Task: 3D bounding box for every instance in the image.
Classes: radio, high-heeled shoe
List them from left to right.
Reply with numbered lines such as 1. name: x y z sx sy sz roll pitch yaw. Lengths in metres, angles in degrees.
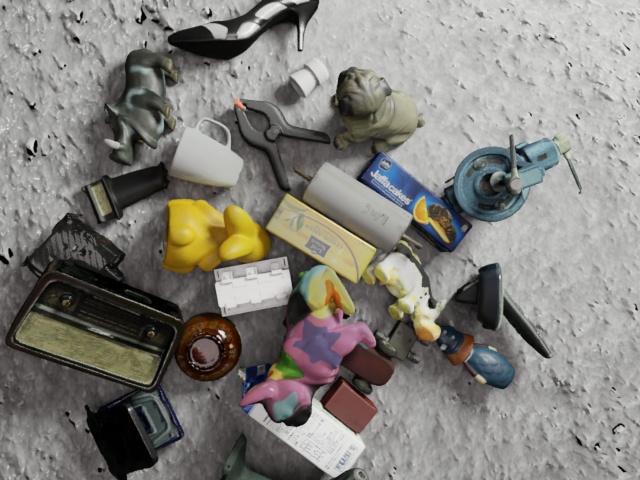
1. radio: -0.330 0.130 0.818 0.229 0.073 0.131 28 93 -25
2. high-heeled shoe: -0.123 -0.378 0.878 0.249 0.086 0.145 -1 87 -10

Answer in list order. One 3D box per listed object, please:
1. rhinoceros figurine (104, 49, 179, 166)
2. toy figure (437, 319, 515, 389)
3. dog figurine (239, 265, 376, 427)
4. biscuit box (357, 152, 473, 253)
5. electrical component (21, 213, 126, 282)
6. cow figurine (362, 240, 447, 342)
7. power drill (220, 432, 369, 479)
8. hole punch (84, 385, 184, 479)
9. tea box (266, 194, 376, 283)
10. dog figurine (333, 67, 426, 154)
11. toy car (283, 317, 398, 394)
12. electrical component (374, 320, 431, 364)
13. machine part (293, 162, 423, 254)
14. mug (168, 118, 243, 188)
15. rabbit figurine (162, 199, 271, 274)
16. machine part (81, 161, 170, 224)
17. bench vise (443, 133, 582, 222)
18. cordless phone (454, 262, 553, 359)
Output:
1. rhinoceros figurine: -0.290 -0.212 0.861 0.112 0.073 0.190 11 88 -7
2. toy figure: 0.258 0.198 0.921 0.154 0.064 0.057 33 124 0
3. dog figurine: -0.035 0.164 0.804 0.219 0.108 0.191 -31 85 -10
4. biscuit box: 0.157 -0.062 0.911 0.202 0.059 0.063 38 86 -4
5. electrical component: -0.383 0.039 0.859 0.134 0.058 0.115 40 88 -4
6. cow figurine: 0.157 0.086 0.907 0.098 0.068 0.167 -40 94 -28
7. power drill: -0.055 0.390 0.847 0.207 0.086 0.231 25 119 -1
8. hole punch: -0.295 0.300 0.861 0.116 0.092 0.142 -24 96 26
9. tea box: -0.002 -0.003 0.877 0.169 0.098 0.068 32 87 -6
10. dog figurine: 0.102 -0.206 0.842 0.172 0.190 0.121 -12 91 -7
11. toy car: 0.033 0.174 0.900 0.202 0.053 0.089 31 96 1
12. electrical component: 0.141 0.171 0.928 0.094 0.021 0.063 31 86 -4
13. machine part: 0.060 -0.051 0.867 0.243 0.079 0.079 33 87 4
14. mug: -0.178 -0.136 0.874 0.107 0.081 0.109 23 81 -16
15. rabbit figurine: -0.155 -0.008 0.849 0.173 0.162 0.122 10 76 -23
16. machine part: -0.312 -0.082 0.877 0.139 0.039 0.084 -26 84 -3
17. bench vise: 0.308 -0.101 0.848 0.224 0.240 0.128 -15 95 10
18. cordless phone: 0.312 0.129 0.874 0.089 0.146 0.184 -42 80 14
